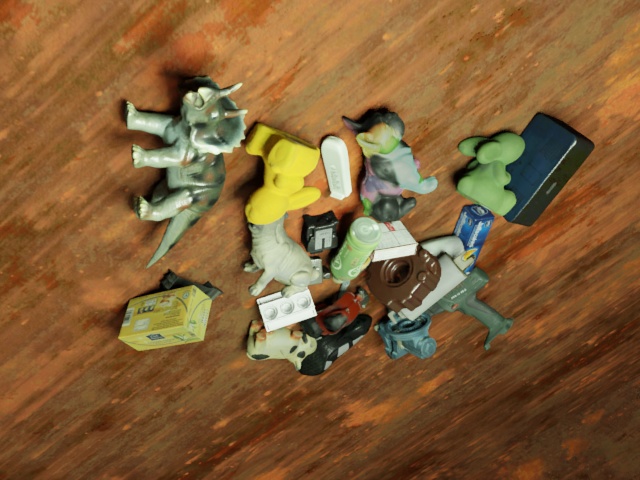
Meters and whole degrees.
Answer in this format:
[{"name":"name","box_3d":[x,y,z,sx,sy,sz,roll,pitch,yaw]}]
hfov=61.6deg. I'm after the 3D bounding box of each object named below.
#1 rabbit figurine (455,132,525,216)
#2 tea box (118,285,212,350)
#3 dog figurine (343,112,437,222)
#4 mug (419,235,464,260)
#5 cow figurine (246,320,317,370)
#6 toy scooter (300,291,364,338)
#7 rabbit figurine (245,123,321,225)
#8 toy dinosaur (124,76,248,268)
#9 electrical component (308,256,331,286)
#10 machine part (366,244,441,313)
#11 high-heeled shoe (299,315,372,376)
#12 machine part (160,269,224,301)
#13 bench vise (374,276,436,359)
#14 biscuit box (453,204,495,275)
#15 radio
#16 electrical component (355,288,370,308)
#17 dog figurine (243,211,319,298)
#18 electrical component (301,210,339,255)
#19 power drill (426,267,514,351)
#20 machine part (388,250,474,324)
[{"name":"rabbit figurine","box_3d":[0.368,-0.165,1.171,0.159,0.121,0.170,26,98,-33]},{"name":"tea box","box_3d":[-0.314,0.160,1.094,0.170,0.098,0.068,-11,141,23]},{"name":"dog figurine","box_3d":[0.112,-0.147,1.049,0.191,0.109,0.219,-43,130,20]},{"name":"mug","box_3d":[0.287,0.044,1.323,0.107,0.081,0.109,-1,102,-18]},{"name":"cow figurine","box_3d":[-0.094,0.267,1.355,0.195,0.086,0.127,4,123,-32]},{"name":"toy scooter","box_3d":[0.038,0.176,1.309,0.135,0.075,0.184,-38,-173,-29]},{"name":"rabbit figurine","box_3d":[-0.078,-0.108,0.982,0.162,0.122,0.173,10,107,-59]},{"name":"toy dinosaur","box_3d":[-0.222,-0.115,0.913,0.192,0.131,0.404,-7,139,-19]},{"name":"electrical component","box_3d":[-0.027,0.076,1.237,0.102,0.045,0.078,-14,106,-14]},{"name":"machine part","box_3d":[0.190,0.080,1.251,0.179,0.179,0.056,-42,132,15]},{"name":"high-heeled shoe","box_3d":[0.041,0.283,1.468,0.145,0.086,0.248,-26,166,-47]},{"name":"machine part","box_3d":[-0.277,0.108,1.148,0.084,0.039,0.138,-36,138,14]},{"name":"bench vise","box_3d":[0.207,0.201,1.400,0.129,0.224,0.240,-20,107,-14]},{"name":"biscuit box","box_3d":[0.368,0.004,1.345,0.063,0.059,0.202,-8,134,-19]},{"name":"radio","box_3d":[0.476,-0.155,1.194,0.073,0.131,0.229,9,126,-33]},{"name":"electrical component","box_3d":[0.095,0.156,1.376,0.063,0.021,0.093,-27,148,-9]},{"name":"dog figurine","box_3d":[-0.070,0.011,1.099,0.172,0.121,0.190,-5,129,-28]},{"name":"electrical component","box_3d":[-0.002,-0.004,1.169,0.075,0.048,0.119,-9,132,-18]},{"name":"power drill","box_3d":[0.401,0.199,1.462,0.232,0.207,0.086,-50,164,25]},{"name":"machine part","box_3d":[0.257,0.110,1.268,0.243,0.079,0.079,-42,135,15]}]
